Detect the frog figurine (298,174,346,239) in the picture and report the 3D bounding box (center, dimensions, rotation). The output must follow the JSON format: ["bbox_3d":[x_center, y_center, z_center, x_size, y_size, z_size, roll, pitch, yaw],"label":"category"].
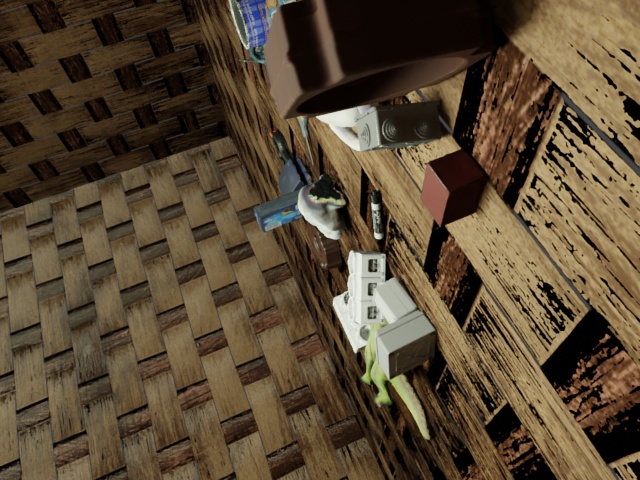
[{"bbox_3d":[0.004,-0.065,1.301,0.139,0.124,0.155,40,144,29],"label":"frog figurine"}]

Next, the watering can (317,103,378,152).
[{"bbox_3d":[0.011,-0.279,0.841,0.354,0.104,0.219,-123,17,-50],"label":"watering can"}]

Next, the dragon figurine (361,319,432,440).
[{"bbox_3d":[0.154,0.232,1.171,0.414,0.122,0.240,-140,39,-68],"label":"dragon figurine"}]
